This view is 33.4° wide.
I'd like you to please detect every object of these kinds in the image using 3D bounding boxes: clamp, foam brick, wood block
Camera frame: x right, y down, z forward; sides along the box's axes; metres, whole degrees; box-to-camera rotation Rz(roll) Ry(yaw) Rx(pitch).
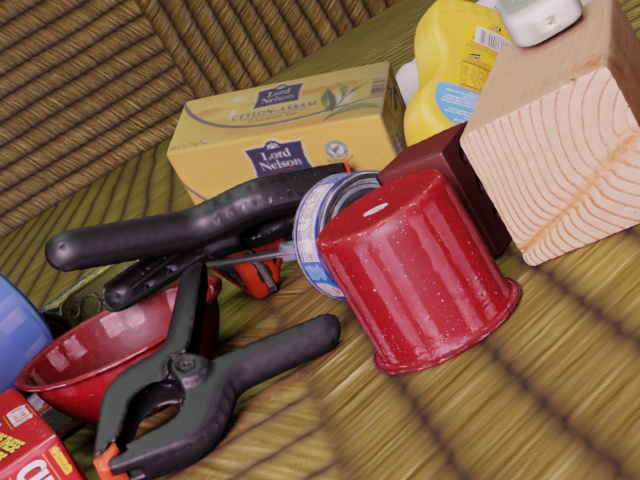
[{"bbox_3d":[-0.083,0.079,0.654,0.120,0.039,0.171,24,49,38],"label":"clamp"},{"bbox_3d":[0.083,-0.026,0.678,0.051,0.078,0.052,-23,15,37],"label":"foam brick"},{"bbox_3d":[0.161,-0.078,0.671,0.091,0.090,0.206,-25,15,24],"label":"wood block"},{"bbox_3d":[-0.076,-0.003,0.738,0.210,0.036,0.164,-19,-13,-10],"label":"clamp"}]

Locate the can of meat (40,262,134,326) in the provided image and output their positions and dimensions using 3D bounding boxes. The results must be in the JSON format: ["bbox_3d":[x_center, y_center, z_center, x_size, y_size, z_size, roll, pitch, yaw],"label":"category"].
[{"bbox_3d":[-0.224,0.065,1.065,0.102,0.057,0.084,-39,13,-32],"label":"can of meat"}]

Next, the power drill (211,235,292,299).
[{"bbox_3d":[-0.029,-0.047,0.910,0.187,0.057,0.185,-44,40,-16],"label":"power drill"}]

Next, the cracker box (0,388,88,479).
[{"bbox_3d":[-0.242,0.186,0.625,0.213,0.072,0.164,-34,16,-19],"label":"cracker box"}]

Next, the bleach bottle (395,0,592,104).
[{"bbox_3d":[0.159,-0.170,1.039,0.250,0.102,0.068,-42,1,-16],"label":"bleach bottle"}]

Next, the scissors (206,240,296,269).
[{"bbox_3d":[-0.005,0.001,0.810,0.202,0.016,0.096,-6,15,27],"label":"scissors"}]

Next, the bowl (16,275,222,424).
[{"bbox_3d":[-0.133,0.086,0.769,0.162,0.055,0.162,-24,14,6],"label":"bowl"}]

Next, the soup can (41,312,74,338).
[{"bbox_3d":[-0.273,0.104,1.004,0.068,0.068,0.102,-38,15,-29],"label":"soup can"}]

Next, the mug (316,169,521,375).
[{"bbox_3d":[0.049,0.012,0.600,0.093,0.081,0.117,-31,13,0],"label":"mug"}]

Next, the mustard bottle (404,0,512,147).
[{"bbox_3d":[0.109,-0.088,0.780,0.058,0.096,0.191,-46,25,48],"label":"mustard bottle"}]

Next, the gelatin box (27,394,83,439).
[{"bbox_3d":[-0.218,0.141,0.830,0.089,0.030,0.073,-36,13,-20],"label":"gelatin box"}]

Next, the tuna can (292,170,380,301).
[{"bbox_3d":[0.027,-0.003,0.697,0.086,0.086,0.034,-38,16,-27],"label":"tuna can"}]

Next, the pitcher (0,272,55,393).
[{"bbox_3d":[-0.310,0.131,0.792,0.242,0.149,0.145,-47,0,-25],"label":"pitcher"}]
